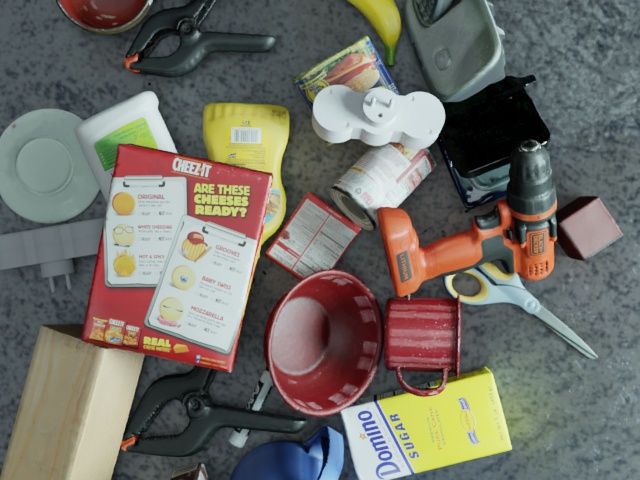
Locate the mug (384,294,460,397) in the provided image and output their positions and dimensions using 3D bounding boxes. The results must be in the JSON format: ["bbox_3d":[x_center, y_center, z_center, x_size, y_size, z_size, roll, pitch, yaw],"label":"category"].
[{"bbox_3d":[0.112,0.116,1.174,0.081,0.093,0.117,1,67,6],"label":"mug"}]

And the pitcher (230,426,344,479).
[{"bbox_3d":[-0.031,0.299,1.110,0.145,0.243,0.149,-11,98,-1],"label":"pitcher"}]

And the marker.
[{"bbox_3d":[-0.070,0.180,1.219,0.020,0.020,0.121,27,92,0],"label":"marker"}]

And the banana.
[{"bbox_3d":[0.020,-0.278,1.193,0.198,0.037,0.069,36,92,0],"label":"banana"}]

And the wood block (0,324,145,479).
[{"bbox_3d":[-0.276,0.204,1.179,0.090,0.090,0.206,17,93,21],"label":"wood block"}]

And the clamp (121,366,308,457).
[{"bbox_3d":[-0.127,0.190,1.203,0.210,0.036,0.164,-37,78,6],"label":"clamp"}]

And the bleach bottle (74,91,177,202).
[{"bbox_3d":[-0.176,-0.032,1.195,0.102,0.068,0.251,-26,94,-1],"label":"bleach bottle"}]

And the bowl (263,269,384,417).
[{"bbox_3d":[-0.007,0.110,1.175,0.161,0.055,0.162,-4,97,-38],"label":"bowl"}]

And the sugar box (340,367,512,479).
[{"bbox_3d":[0.118,0.210,1.202,0.176,0.048,0.093,-15,91,1],"label":"sugar box"}]

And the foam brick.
[{"bbox_3d":[0.289,-0.013,1.175,0.051,0.078,0.053,-35,93,1],"label":"foam brick"}]

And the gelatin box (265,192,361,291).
[{"bbox_3d":[-0.008,0.002,1.207,0.073,0.030,0.089,35,92,-1],"label":"gelatin box"}]

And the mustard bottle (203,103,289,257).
[{"bbox_3d":[-0.085,-0.055,1.192,0.096,0.058,0.191,2,92,-6],"label":"mustard bottle"}]

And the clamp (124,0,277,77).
[{"bbox_3d":[-0.143,-0.244,1.198,0.171,0.039,0.120,-18,74,3],"label":"clamp"}]

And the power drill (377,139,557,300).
[{"bbox_3d":[0.158,-0.015,1.129,0.187,0.057,0.184,-11,131,2],"label":"power drill"}]

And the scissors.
[{"bbox_3d":[0.218,0.079,1.210,0.096,0.016,0.202,-36,90,1],"label":"scissors"}]

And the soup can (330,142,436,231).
[{"bbox_3d":[0.069,-0.068,1.172,0.068,0.068,0.102,44,78,0],"label":"soup can"}]

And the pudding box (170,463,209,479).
[{"bbox_3d":[-0.135,0.301,1.178,0.039,0.113,0.090,-19,91,-2],"label":"pudding box"}]

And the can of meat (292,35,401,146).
[{"bbox_3d":[0.031,-0.166,1.181,0.102,0.057,0.084,-30,98,2],"label":"can of meat"}]

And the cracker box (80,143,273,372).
[{"bbox_3d":[-0.149,0.017,1.133,0.164,0.072,0.214,12,96,-2],"label":"cracker box"}]
